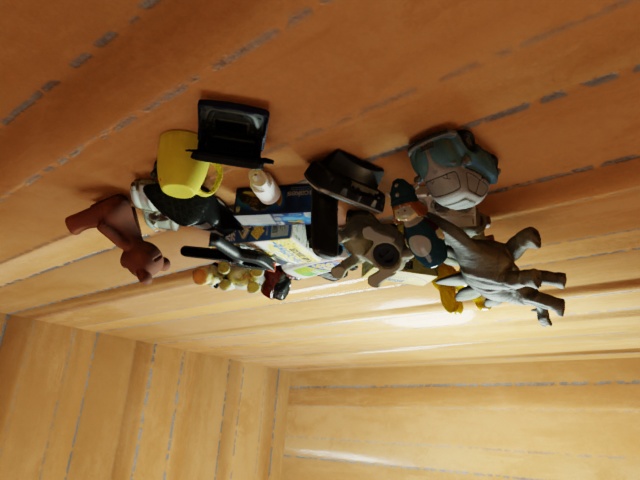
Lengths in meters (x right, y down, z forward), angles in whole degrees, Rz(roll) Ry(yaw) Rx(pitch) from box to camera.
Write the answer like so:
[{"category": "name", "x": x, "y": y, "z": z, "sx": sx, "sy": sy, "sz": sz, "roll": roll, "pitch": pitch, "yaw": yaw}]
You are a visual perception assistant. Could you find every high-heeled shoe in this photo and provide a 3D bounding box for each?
[{"category": "high-heeled shoe", "x": -0.260, "y": -0.068, "z": 1.080, "sx": 0.248, "sy": 0.086, "sz": 0.145, "roll": 28, "pitch": 175, "yaw": -39}]

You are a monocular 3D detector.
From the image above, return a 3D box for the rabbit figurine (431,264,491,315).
[{"category": "rabbit figurine", "x": 0.355, "y": 0.108, "z": 1.347, "sx": 0.173, "sy": 0.162, "sz": 0.121, "roll": 13, "pitch": 178, "yaw": 28}]

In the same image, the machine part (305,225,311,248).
[{"category": "machine part", "x": -0.002, "y": -0.004, "z": 1.188, "sx": 0.039, "sy": 0.084, "sz": 0.138, "roll": -23, "pitch": 152, "yaw": 12}]

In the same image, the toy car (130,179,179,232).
[{"category": "toy car", "x": -0.335, "y": -0.069, "z": 1.106, "sx": 0.074, "sy": 0.056, "sz": 0.201, "roll": 5, "pitch": 160, "yaw": -2}]

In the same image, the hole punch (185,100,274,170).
[{"category": "hole punch", "x": -0.135, "y": -0.159, "z": 0.819, "sx": 0.142, "sy": 0.092, "sz": 0.116, "roll": 4, "pitch": -172, "yaw": -9}]

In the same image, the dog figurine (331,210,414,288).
[{"category": "dog figurine", "x": 0.113, "y": -0.006, "z": 1.042, "sx": 0.173, "sy": 0.190, "sz": 0.121, "roll": 13, "pitch": 117, "yaw": 17}]

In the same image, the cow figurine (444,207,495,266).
[{"category": "cow figurine", "x": 0.287, "y": -0.010, "z": 1.105, "sx": 0.127, "sy": 0.085, "sz": 0.194, "roll": -4, "pitch": 154, "yaw": -3}]

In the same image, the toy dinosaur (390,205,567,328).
[{"category": "toy dinosaur", "x": 0.314, "y": 0.052, "z": 0.997, "sx": 0.199, "sy": 0.105, "sz": 0.470, "roll": -13, "pitch": 138, "yaw": 41}]

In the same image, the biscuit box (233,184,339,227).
[{"category": "biscuit box", "x": -0.065, "y": -0.068, "z": 1.051, "sx": 0.203, "sy": 0.063, "sz": 0.059, "roll": -2, "pitch": 158, "yaw": 15}]

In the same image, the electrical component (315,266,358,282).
[{"category": "electrical component", "x": 0.044, "y": 0.081, "z": 1.443, "sx": 0.119, "sy": 0.048, "sz": 0.075, "roll": 19, "pitch": 156, "yaw": -29}]

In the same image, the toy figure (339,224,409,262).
[{"category": "toy figure", "x": 0.121, "y": 0.003, "z": 1.182, "sx": 0.180, "sy": 0.089, "sz": 0.082, "roll": 6, "pitch": 177, "yaw": 21}]

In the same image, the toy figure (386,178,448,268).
[{"category": "toy figure", "x": 0.156, "y": -0.028, "z": 0.866, "sx": 0.064, "sy": 0.058, "sz": 0.154, "roll": -29, "pitch": 108, "yaw": 9}]

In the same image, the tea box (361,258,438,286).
[{"category": "tea box", "x": 0.197, "y": 0.062, "z": 1.336, "sx": 0.170, "sy": 0.068, "sz": 0.098, "roll": 7, "pitch": 159, "yaw": -10}]

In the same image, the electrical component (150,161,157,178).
[{"category": "electrical component", "x": -0.272, "y": -0.129, "z": 0.985, "sx": 0.063, "sy": 0.021, "sz": 0.094, "roll": 18, "pitch": 156, "yaw": -31}]

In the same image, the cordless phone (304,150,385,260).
[{"category": "cordless phone", "x": 0.045, "y": -0.046, "z": 0.917, "sx": 0.146, "sy": 0.184, "sz": 0.089, "roll": 19, "pitch": 150, "yaw": -33}]

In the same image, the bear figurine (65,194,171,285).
[{"category": "bear figurine", "x": -0.417, "y": 0.005, "z": 1.138, "sx": 0.132, "sy": 0.120, "sz": 0.195, "roll": -16, "pitch": 110, "yaw": 24}]

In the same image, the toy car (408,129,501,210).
[{"category": "toy car", "x": 0.216, "y": -0.100, "z": 0.857, "sx": 0.161, "sy": 0.103, "sz": 0.109, "roll": 24, "pitch": 152, "yaw": -38}]

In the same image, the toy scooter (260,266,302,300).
[{"category": "toy scooter", "x": -0.128, "y": 0.091, "z": 1.412, "sx": 0.135, "sy": 0.075, "sz": 0.184, "roll": 20, "pitch": -157, "yaw": 11}]

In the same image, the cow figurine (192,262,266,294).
[{"category": "cow figurine", "x": -0.217, "y": 0.087, "z": 1.292, "sx": 0.167, "sy": 0.068, "sz": 0.098, "roll": 6, "pitch": 179, "yaw": 0}]
